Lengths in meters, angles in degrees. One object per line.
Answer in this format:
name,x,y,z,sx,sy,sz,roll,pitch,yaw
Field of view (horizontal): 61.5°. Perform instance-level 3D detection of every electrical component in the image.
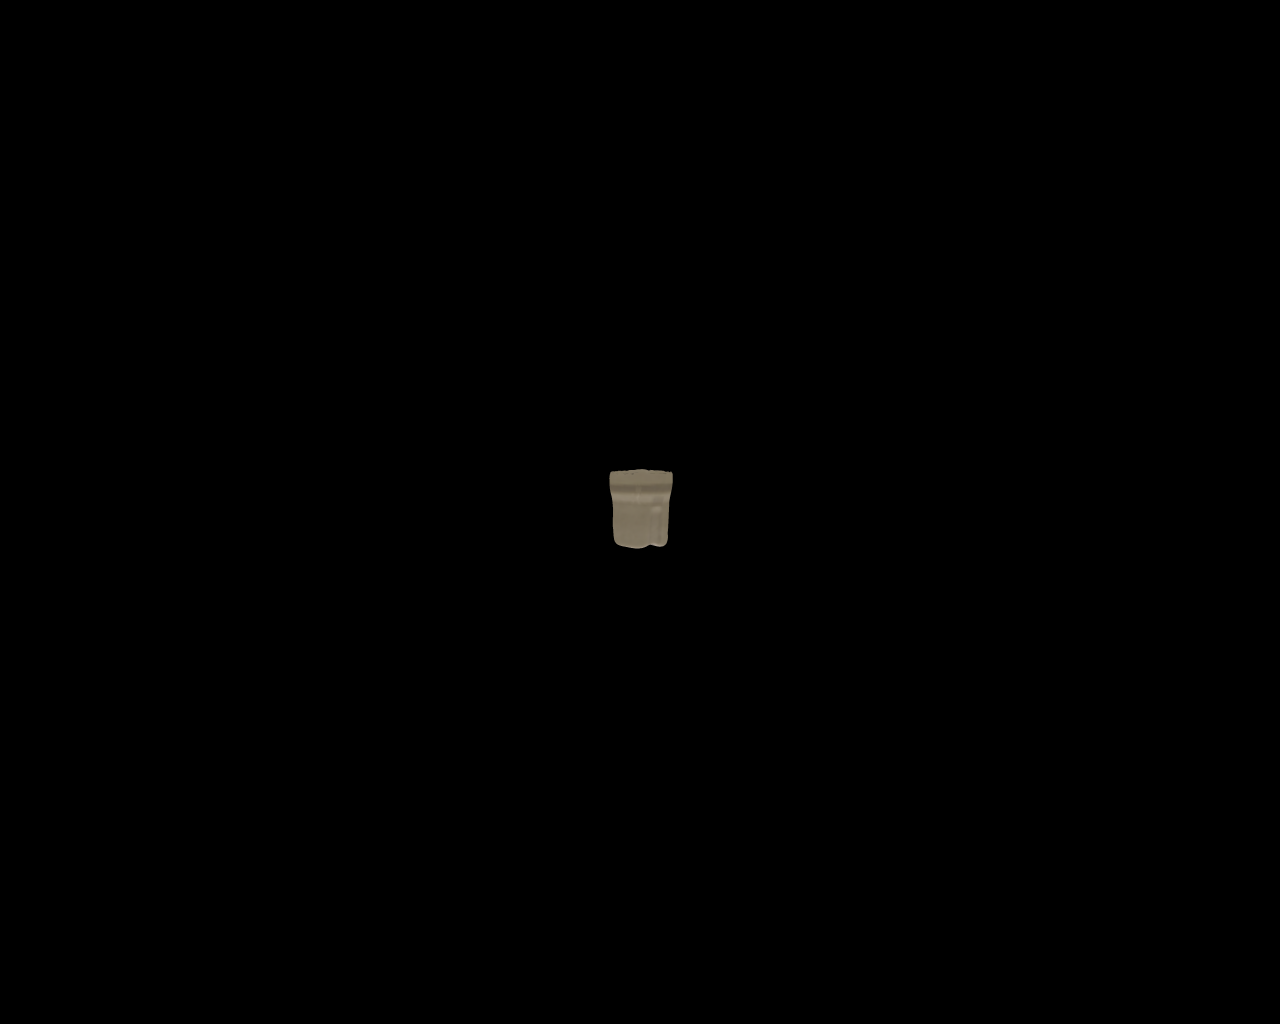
electrical component,0.001,-0.003,0.650,0.040,0.046,0.040,0,4,0
